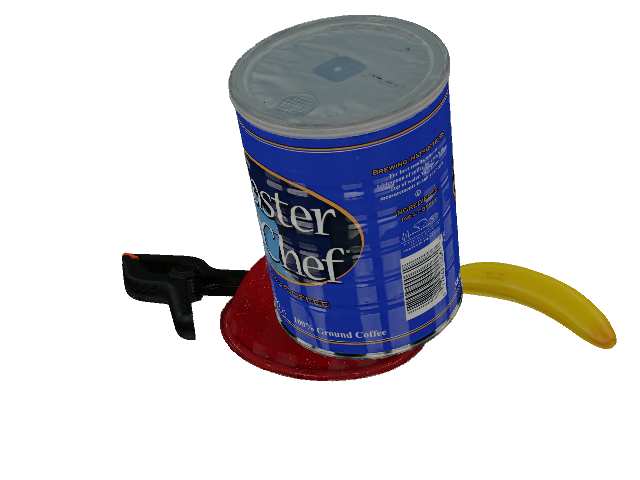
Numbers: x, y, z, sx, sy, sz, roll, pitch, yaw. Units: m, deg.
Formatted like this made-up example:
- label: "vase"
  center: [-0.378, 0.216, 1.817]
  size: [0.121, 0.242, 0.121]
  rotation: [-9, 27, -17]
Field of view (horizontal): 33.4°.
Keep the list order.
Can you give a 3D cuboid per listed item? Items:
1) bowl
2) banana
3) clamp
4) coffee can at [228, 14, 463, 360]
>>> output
- label: "bowl"
  center: [0.004, 0.040, 0.810]
  size: [0.162, 0.055, 0.162]
  rotation: [1, 26, -1]
- label: "banana"
  center: [0.205, 0.058, 1.064]
  size: [0.198, 0.069, 0.037]
  rotation: [14, -36, 27]
- label: "clamp"
  center: [-0.140, 0.049, 1.085]
  size: [0.210, 0.036, 0.164]
  rotation: [11, 21, 35]
- label: "coffee can"
  center: [0.017, -0.026, 0.532]
  size: [0.103, 0.140, 0.103]
  rotation: [-6, 38, 4]
